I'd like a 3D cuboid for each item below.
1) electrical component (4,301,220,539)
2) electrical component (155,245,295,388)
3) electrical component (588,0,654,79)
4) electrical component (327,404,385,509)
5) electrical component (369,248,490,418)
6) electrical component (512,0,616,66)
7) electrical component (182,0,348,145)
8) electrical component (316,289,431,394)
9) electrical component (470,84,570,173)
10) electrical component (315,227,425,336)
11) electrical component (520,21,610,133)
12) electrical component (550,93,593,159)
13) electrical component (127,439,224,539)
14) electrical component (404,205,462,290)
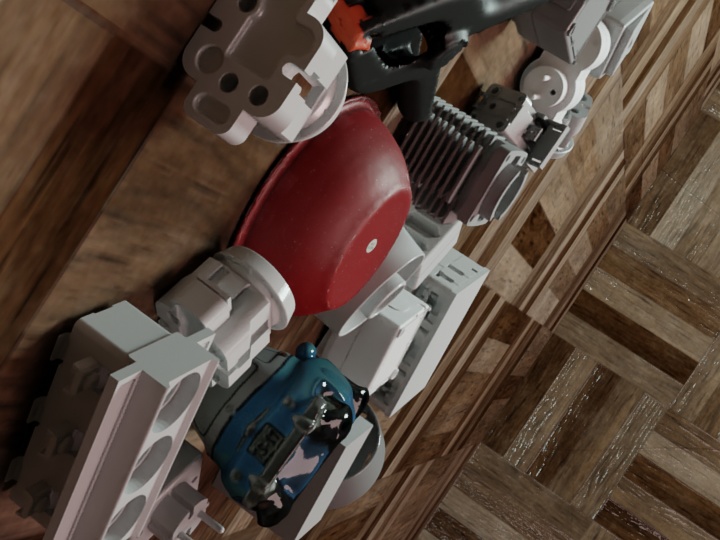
[{"bbox_3d":[-0.128,0.082,0.542,0.079,0.063,0.121,-27,148,-61],"label":"electrical component"},{"bbox_3d":[-0.074,0.023,0.602,0.057,0.058,0.078,-45,161,-27],"label":"electrical component"},{"bbox_3d":[0.238,-0.232,1.025,0.096,0.061,0.061,-41,159,-44],"label":"electrical component"},{"bbox_3d":[-0.027,0.155,0.946,0.099,0.099,0.064,-49,157,-25],"label":"electrical component"},{"bbox_3d":[0.052,0.055,1.042,0.089,0.062,0.150,-29,149,-59],"label":"electrical component"},{"bbox_3d":[0.149,-0.205,0.805,0.061,0.061,0.096,-57,165,2],"label":"electrical component"},{"bbox_3d":[-0.038,-0.089,0.480,0.078,0.058,0.057,-57,162,1],"label":"electrical component"},{"bbox_3d":[0.005,0.060,0.911,0.062,0.061,0.096,-32,151,-57],"label":"electrical component"},{"bbox_3d":[0.127,-0.120,0.896,0.042,0.081,0.064,-56,136,-4],"label":"electrical component"},{"bbox_3d":[0.000,0.000,0.814,0.099,0.064,0.099,-42,171,-9],"label":"electrical component"},{"bbox_3d":[0.170,-0.165,0.968,0.138,0.052,0.074,-62,164,22],"label":"electrical component"},{"bbox_3d":[0.191,-0.147,1.059,0.078,0.058,0.057,-61,174,-48],"label":"electrical component"},{"bbox_3d":[-0.121,0.147,0.673,0.066,0.077,0.047,-44,160,-39],"label":"electrical component"},{"bbox_3d":[0.045,-0.016,0.903,0.065,0.047,0.076,-47,163,-30],"label":"electrical component"}]
